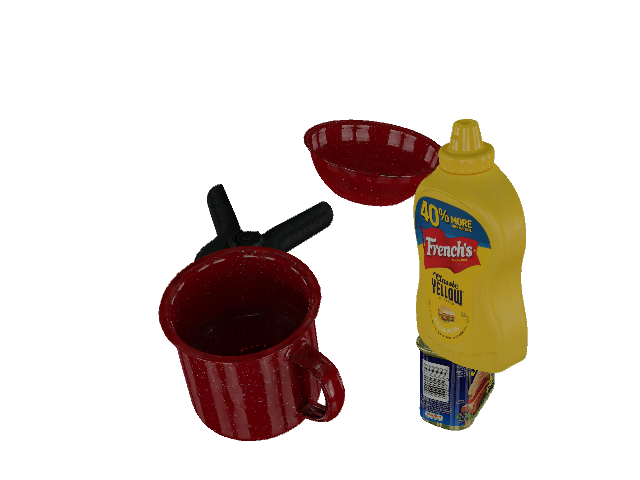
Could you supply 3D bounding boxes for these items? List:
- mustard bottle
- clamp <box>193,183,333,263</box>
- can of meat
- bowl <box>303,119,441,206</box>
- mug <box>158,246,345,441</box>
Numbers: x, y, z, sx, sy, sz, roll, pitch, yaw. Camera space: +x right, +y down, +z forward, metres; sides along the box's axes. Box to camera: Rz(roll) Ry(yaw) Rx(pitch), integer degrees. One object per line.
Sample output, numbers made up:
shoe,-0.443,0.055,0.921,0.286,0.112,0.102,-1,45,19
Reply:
mustard bottle,0.113,0.001,0.816,0.058,0.192,0.096,-21,29,-32
clamp,-0.073,0.005,0.950,0.120,0.039,0.171,11,37,21
can of meat,0.131,0.118,1.012,0.058,0.084,0.101,11,29,25
bowl,0.058,-0.083,1.203,0.162,0.055,0.162,7,27,-4
mug,-0.033,0.068,0.626,0.117,0.081,0.093,24,50,30
